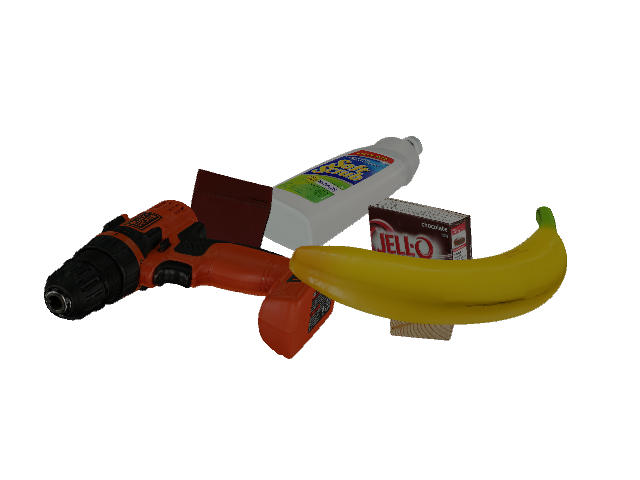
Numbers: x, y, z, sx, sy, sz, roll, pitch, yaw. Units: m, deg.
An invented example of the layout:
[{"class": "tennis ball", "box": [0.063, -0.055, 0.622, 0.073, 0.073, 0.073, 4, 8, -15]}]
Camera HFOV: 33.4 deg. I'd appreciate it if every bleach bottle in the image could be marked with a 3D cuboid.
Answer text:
[{"class": "bleach bottle", "box": [0.036, -0.074, 1.348, 0.103, 0.068, 0.250, 25, 43, 34]}]

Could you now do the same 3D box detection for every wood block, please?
[{"class": "wood block", "box": [0.167, 0.064, 1.620, 0.091, 0.090, 0.206, 4, 23, 12]}]

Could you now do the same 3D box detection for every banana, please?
[{"class": "banana", "box": [0.078, 0.020, 0.617, 0.197, 0.037, 0.070, -7, 37, -33]}]

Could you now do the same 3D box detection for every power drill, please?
[{"class": "power drill", "box": [-0.092, 0.030, 0.815, 0.188, 0.057, 0.184, 17, 27, 17]}]

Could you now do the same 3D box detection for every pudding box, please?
[{"class": "pudding box", "box": [0.103, 0.010, 1.099, 0.114, 0.090, 0.039, 13, 29, 41]}]

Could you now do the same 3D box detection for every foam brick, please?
[{"class": "foam brick", "box": [-0.090, -0.029, 1.051, 0.078, 0.051, 0.053, 14, 26, -7]}]
